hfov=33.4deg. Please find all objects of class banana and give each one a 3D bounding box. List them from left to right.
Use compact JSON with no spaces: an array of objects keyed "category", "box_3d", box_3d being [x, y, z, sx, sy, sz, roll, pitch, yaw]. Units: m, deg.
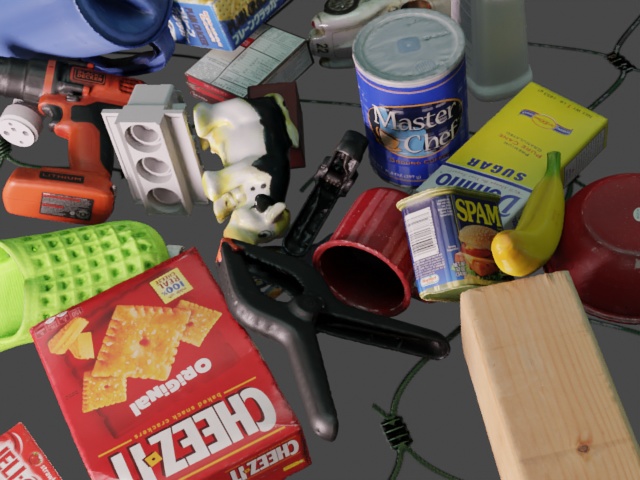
[{"category":"banana","box_3d":[0.173,-0.009,0.886,0.037,0.069,0.197,-9,21,26]}]

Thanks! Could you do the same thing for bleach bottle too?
[{"category":"bleach bottle","box_3d":[0.161,-0.258,1.028,0.068,0.251,0.102,-18,50,-5]}]

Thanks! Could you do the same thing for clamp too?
[{"category":"clamp","box_3d":[-0.003,0.064,0.891,0.164,0.036,0.210,-20,51,-40]},{"category":"clamp","box_3d":[0.009,-0.049,0.989,0.039,0.171,0.120,36,105,0]}]

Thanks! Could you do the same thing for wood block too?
[{"category":"wood block","box_3d":[0.174,0.135,0.807,0.091,0.090,0.206,-11,49,0]}]

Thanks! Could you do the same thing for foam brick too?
[{"category":"foam brick","box_3d":[-0.044,-0.114,1.079,0.051,0.053,0.078,-8,51,5]}]

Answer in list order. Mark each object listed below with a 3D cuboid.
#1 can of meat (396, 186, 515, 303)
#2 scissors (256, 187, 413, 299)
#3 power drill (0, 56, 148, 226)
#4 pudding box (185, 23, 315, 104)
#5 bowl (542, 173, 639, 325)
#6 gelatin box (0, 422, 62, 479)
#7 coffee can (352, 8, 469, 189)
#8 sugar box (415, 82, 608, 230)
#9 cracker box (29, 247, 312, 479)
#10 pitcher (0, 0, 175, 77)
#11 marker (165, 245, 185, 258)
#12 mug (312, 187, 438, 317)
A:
[{"category":"can of meat","box_3d":[0.116,0.006,0.892,0.058,0.101,0.084,-20,73,37]},{"category":"scissors","box_3d":[-0.007,0.001,1.000,0.096,0.016,0.201,25,59,28]},{"category":"power drill","box_3d":[-0.270,-0.109,1.084,0.184,0.057,0.187,8,53,-12]},{"category":"pudding box","box_3d":[-0.076,-0.186,1.155,0.090,0.039,0.113,28,62,30]},{"category":"bowl","box_3d":[0.273,-0.006,0.928,0.162,0.055,0.162,-5,51,6]},{"category":"gelatin box","box_3d":[-0.252,0.203,0.871,0.073,0.030,0.089,-35,53,-18]},{"category":"coffee can","box_3d":[0.089,-0.132,1.011,0.103,0.140,0.103,-5,50,6]},{"category":"sugar box","box_3d":[0.181,-0.068,1.003,0.093,0.048,0.176,33,62,31]},{"category":"cracker box","box_3d":[-0.128,0.126,0.883,0.164,0.072,0.214,-26,51,-12]},{"category":"pitcher","box_3d":[-0.275,-0.245,1.150,0.243,0.149,0.144,-4,3,43]},{"category":"marker","box_3d":[-0.188,0.010,1.026,0.121,0.020,0.020,5,52,15]},{"category":"mug","box_3d":[0.063,0.013,0.935,0.117,0.093,0.081,26,53,9]}]
